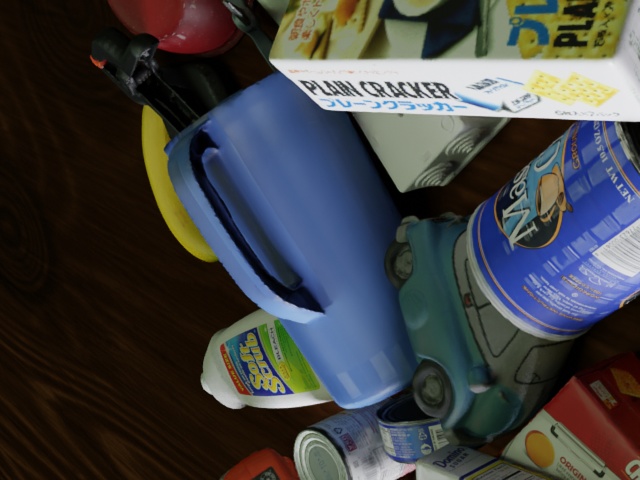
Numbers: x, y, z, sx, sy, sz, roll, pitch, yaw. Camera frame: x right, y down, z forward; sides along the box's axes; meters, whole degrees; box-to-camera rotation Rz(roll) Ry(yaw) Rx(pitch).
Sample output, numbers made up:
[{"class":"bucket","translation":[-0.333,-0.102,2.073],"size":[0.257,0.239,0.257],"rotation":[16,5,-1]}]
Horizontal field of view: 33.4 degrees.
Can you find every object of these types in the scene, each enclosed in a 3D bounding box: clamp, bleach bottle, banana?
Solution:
[{"class":"clamp","translation":[-0.085,-0.105,0.950],"size":[0.210,0.036,0.165],"rotation":[50,133,28]},{"class":"clamp","translation":[-0.153,-0.139,0.947],"size":[0.172,0.039,0.120],"rotation":[33,153,58]},{"class":"bleach bottle","translation":[-0.039,0.111,0.955],"size":[0.251,0.067,0.102],"rotation":[-30,79,54]},{"class":"banana","translation":[-0.134,-0.056,1.035],"size":[0.070,0.037,0.198],"rotation":[-30,81,30]}]

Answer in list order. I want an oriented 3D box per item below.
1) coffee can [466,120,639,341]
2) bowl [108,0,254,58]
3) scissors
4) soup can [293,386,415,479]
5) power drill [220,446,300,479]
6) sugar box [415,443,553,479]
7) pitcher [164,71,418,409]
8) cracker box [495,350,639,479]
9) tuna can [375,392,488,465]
[{"class":"coffee can","translation":[0.165,-0.017,0.616],"size":[0.103,0.102,0.141],"rotation":[61,141,15]},{"class":"bowl","translation":[-0.135,-0.223,0.914],"size":[0.162,0.055,0.162],"rotation":[21,130,26]},{"class":"scissors","translation":[-0.045,-0.151,0.804],"size":[0.096,0.016,0.202],"rotation":[52,-174,-18]},{"class":"soup can","translation":[0.038,0.163,0.844],"size":[0.069,0.102,0.068],"rotation":[23,122,44]},{"class":"power drill","translation":[-0.012,0.257,0.908],"size":[0.184,0.057,0.187],"rotation":[52,174,23]},{"class":"sugar box","translation":[0.136,0.196,0.663],"size":[0.177,0.048,0.093],"rotation":[9,110,47]},{"class":"pitcher","translation":[-0.005,0.001,0.779],"size":[0.243,0.149,0.145],"rotation":[59,169,-1]},{"class":"cracker box","translation":[0.183,0.201,0.705],"size":[0.164,0.071,0.214],"rotation":[53,137,23]},{"class":"tuna can","translation":[0.086,0.134,0.787],"size":[0.086,0.085,0.034],"rotation":[-7,100,52]}]
